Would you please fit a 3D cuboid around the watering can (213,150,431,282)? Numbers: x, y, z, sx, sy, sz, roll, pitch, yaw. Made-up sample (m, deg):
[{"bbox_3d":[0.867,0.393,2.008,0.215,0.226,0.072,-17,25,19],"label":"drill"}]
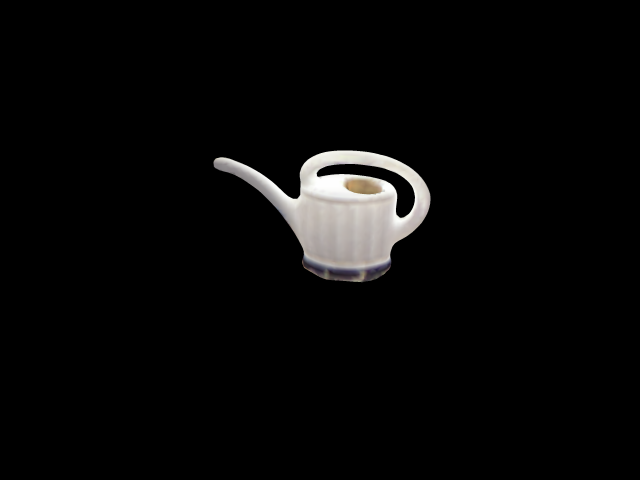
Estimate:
[{"bbox_3d":[0.003,-0.043,0.850,0.348,0.220,0.106,4,27,7],"label":"watering can"}]
